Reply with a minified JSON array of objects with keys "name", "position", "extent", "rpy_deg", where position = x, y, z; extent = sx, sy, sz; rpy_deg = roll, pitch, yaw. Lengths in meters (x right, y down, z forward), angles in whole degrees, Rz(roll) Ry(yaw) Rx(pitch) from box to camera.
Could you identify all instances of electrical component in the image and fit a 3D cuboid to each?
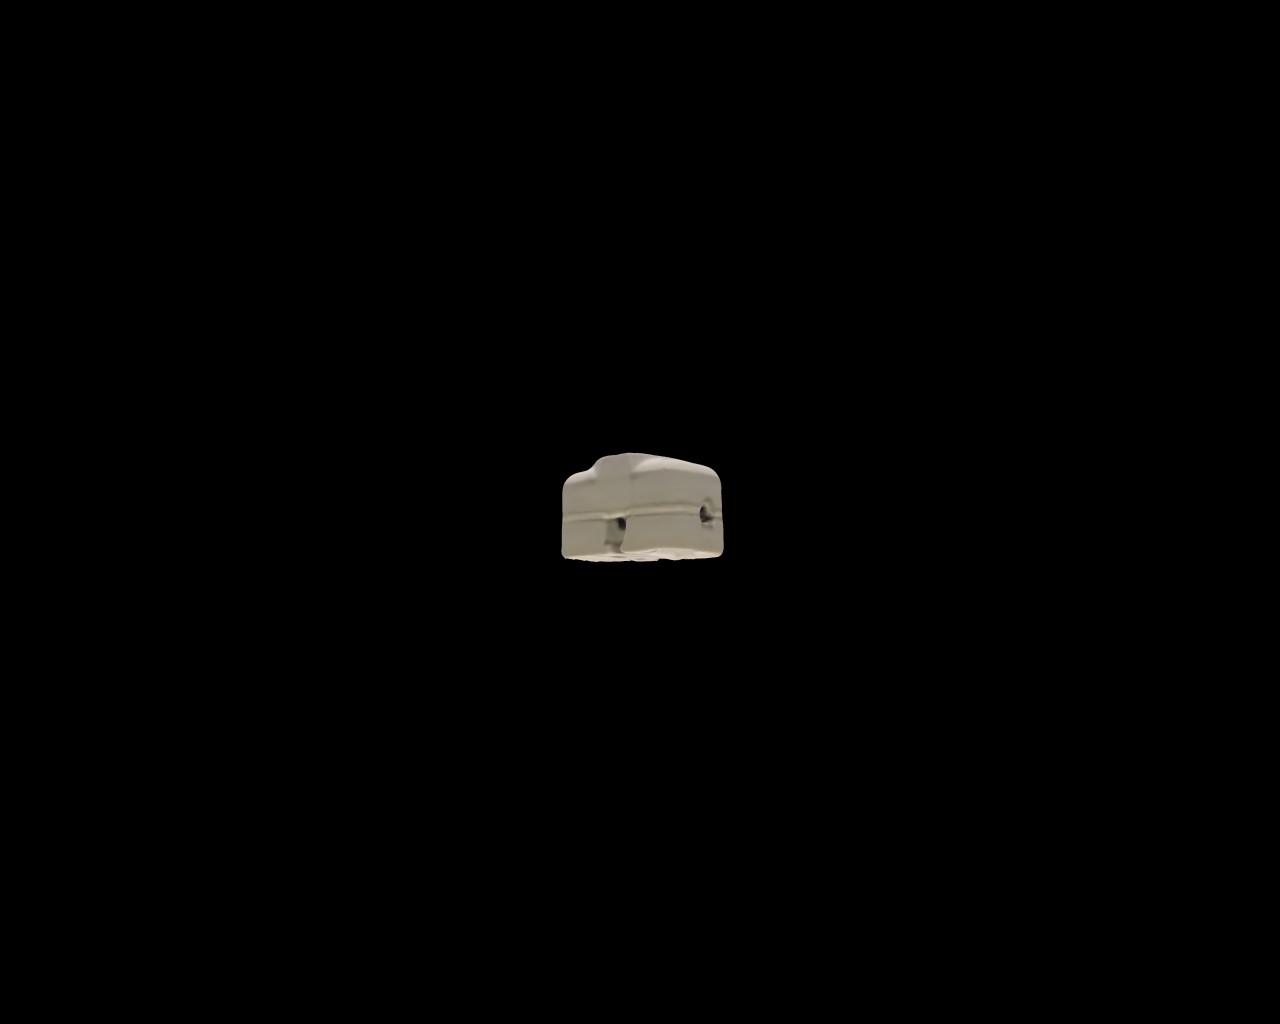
[{"name":"electrical component","position":[0.001,-0.003,0.650],"extent":[0.095,0.059,0.054],"rpy_deg":[-5,-9,36]}]
